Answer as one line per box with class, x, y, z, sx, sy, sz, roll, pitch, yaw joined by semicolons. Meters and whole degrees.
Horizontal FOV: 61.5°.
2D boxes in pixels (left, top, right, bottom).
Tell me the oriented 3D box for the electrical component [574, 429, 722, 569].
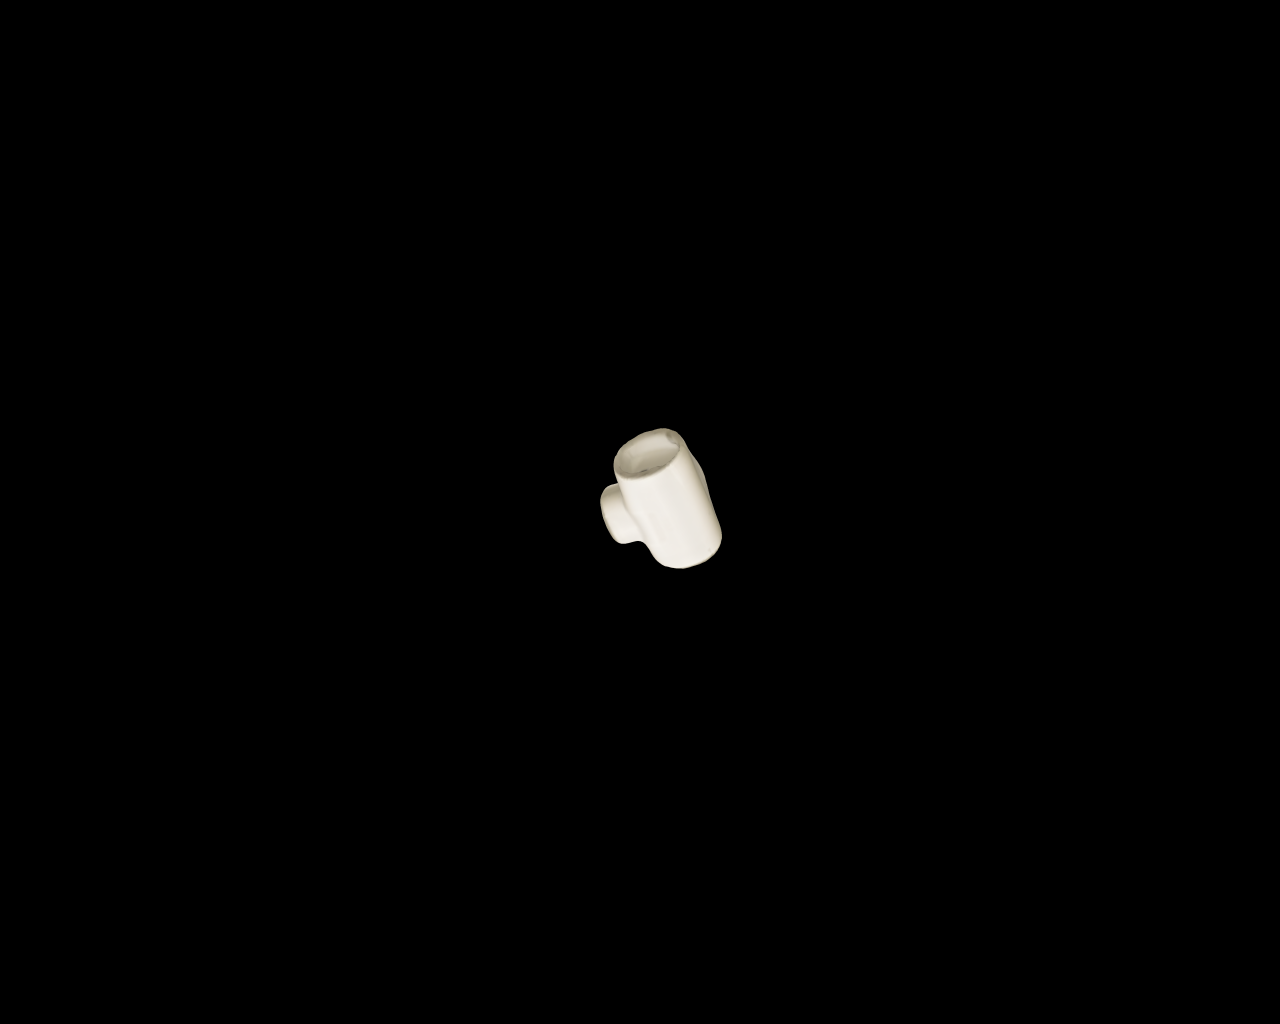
electrical component;0.001;-0.003;0.650;0.079;0.077;0.043;-16;39;13
